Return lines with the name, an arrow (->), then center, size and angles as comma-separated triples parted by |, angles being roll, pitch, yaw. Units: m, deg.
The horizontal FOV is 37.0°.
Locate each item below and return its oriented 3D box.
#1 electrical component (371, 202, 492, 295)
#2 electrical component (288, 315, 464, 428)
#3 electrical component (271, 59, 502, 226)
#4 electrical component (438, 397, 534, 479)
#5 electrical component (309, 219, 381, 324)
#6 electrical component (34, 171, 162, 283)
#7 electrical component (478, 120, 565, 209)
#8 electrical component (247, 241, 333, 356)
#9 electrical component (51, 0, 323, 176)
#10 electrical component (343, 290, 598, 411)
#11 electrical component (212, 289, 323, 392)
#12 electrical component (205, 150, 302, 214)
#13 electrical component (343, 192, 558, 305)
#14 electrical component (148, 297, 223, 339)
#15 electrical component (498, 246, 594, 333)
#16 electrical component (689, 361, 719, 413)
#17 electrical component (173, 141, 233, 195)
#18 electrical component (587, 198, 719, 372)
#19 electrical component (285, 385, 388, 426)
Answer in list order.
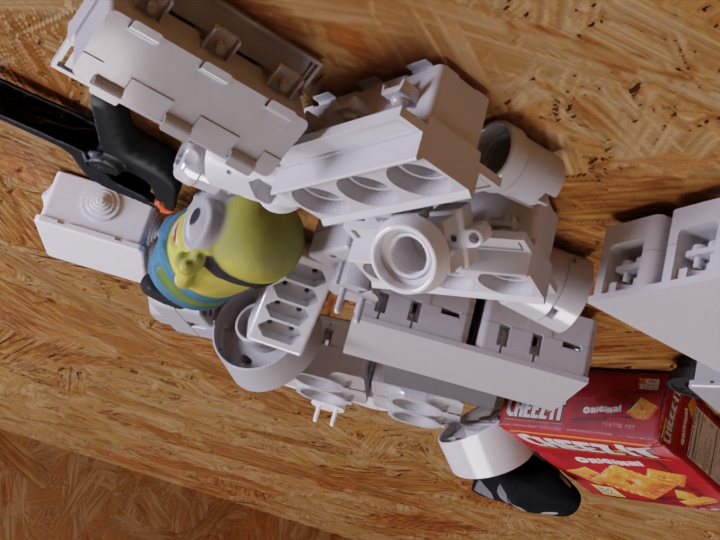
electrical component -> 0.037, -0.014, 0.630 | 0.066, 0.048, 0.055 | -2, -163, 29
electrical component -> 0.014, 0.103, 1.072 | 0.186, 0.060, 0.105 | 13, 160, 7
electrical component -> 0.011, -0.069, 0.603 | 0.079, 0.063, 0.121 | 30, 156, -35
electrical component -> 0.130, 0.168, 1.098 | 0.099, 0.099, 0.064 | -5, 109, 45
electrical component -> 0.000, 0.000, 0.779 | 0.066, 0.076, 0.047 | 29, 157, -33
electrical component -> -0.213, -0.035, 0.888 | 0.100, 0.048, 0.099 | 17, 160, -3
electrical component -> 0.089, -0.058, 0.611 | 0.046, 0.040, 0.040 | 22, 160, -35
electrical component -> -0.055, 0.013, 0.876 | 0.047, 0.083, 0.075 | 19, -162, -10
electrical component -> -0.089, -0.103, 0.568 | 0.121, 0.063, 0.078 | 27, 117, -29
electrical component -> 0.087, 0.051, 0.876 | 0.186, 0.060, 0.105 | 16, 161, 0
electrical component -> -0.084, 0.061, 0.984 | 0.099, 0.099, 0.064 | 7, 152, 24
electrical component -> -0.053, -0.062, 0.702 | 0.077, 0.043, 0.079 | 12, 160, 11
electrical component -> 0.062, -0.020, 0.697 | 0.121, 0.063, 0.078 | 5, 158, 27
electrical component -> -0.157, 0.024, 0.999 | 0.059, 0.053, 0.095 | 11, 160, 14
electrical component -> 0.127, 0.009, 0.743 | 0.047, 0.055, 0.055 | 23, 159, -10
electrical component -> 0.309, 0.082, 0.808 | 0.100, 0.048, 0.100 | -3, 153, 42
electrical component -> -0.094, -0.067, 0.733 | 0.061, 0.035, 0.035 | 22, 160, -23
electrical component -> 0.251, 0.021, 0.670 | 0.186, 0.060, 0.105 | 26, 158, -26
electrical component -> -0.030, 0.132, 1.164 | 0.138, 0.073, 0.052 | 14, 160, 5
